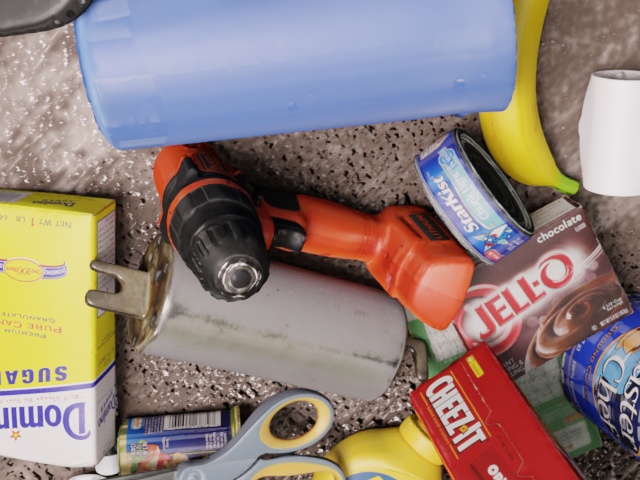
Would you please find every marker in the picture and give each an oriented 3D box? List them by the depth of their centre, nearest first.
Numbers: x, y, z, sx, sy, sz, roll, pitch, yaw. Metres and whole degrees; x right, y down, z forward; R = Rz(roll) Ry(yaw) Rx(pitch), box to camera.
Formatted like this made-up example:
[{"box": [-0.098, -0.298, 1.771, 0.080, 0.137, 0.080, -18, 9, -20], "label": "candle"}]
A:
[{"box": [-0.149, 0.105, 0.736, 0.020, 0.020, 0.121, -2, 108, -7], "label": "marker"}]

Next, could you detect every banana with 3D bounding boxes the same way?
[{"box": [0.133, -0.117, 0.693, 0.069, 0.037, 0.198, -18, 115, -30], "label": "banana"}]

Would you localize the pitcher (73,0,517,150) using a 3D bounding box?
[{"box": [-0.015, -0.131, 0.617, 0.243, 0.145, 0.149, -9, 94, -1], "label": "pitcher"}]

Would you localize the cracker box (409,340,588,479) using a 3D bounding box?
[{"box": [0.156, 0.191, 0.698, 0.072, 0.164, 0.213, -35, 129, 4], "label": "cracker box"}]

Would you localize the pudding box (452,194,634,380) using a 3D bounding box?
[{"box": [0.142, 0.035, 0.726, 0.113, 0.039, 0.090, -31, 110, 1], "label": "pudding box"}]

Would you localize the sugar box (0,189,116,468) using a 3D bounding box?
[{"box": [-0.182, 0.058, 0.692, 0.093, 0.048, 0.176, 6, 105, 10], "label": "sugar box"}]

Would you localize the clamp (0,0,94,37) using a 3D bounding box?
[{"box": [-0.135, -0.185, 0.551, 0.210, 0.036, 0.164, -32, 90, 16], "label": "clamp"}]

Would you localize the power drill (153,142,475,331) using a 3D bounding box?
[{"box": [-0.004, 0.001, 0.644, 0.187, 0.184, 0.057, 16, 108, -23], "label": "power drill"}]

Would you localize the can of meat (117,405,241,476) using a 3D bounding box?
[{"box": [-0.094, 0.170, 0.746, 0.084, 0.057, 0.102, -4, 109, -4], "label": "can of meat"}]

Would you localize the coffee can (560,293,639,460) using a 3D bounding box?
[{"box": [0.240, 0.104, 0.716, 0.102, 0.140, 0.103, -4, 105, -15], "label": "coffee can"}]

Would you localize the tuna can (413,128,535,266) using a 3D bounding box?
[{"box": [0.098, -0.028, 0.673, 0.034, 0.086, 0.086, -37, 110, 19], "label": "tuna can"}]

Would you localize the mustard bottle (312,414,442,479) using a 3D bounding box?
[{"box": [0.033, 0.194, 0.770, 0.096, 0.058, 0.192, 36, 100, -18], "label": "mustard bottle"}]

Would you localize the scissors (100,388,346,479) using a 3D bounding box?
[{"box": [-0.072, 0.135, 0.692, 0.201, 0.016, 0.096, 11, 98, -21], "label": "scissors"}]
